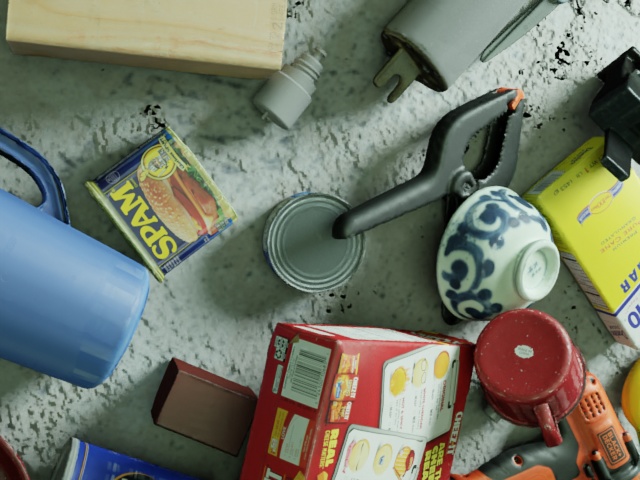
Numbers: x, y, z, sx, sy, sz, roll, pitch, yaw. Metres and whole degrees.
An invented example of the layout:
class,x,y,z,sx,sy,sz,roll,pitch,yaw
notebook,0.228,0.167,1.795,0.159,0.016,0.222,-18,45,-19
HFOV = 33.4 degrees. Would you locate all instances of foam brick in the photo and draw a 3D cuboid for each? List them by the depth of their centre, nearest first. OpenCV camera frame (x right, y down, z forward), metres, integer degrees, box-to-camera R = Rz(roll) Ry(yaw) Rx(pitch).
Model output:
class,x,y,z,sx,sy,sz,roll,pitch,yaw
foam brick,-0.097,0.140,0.897,0.078,0.053,0.051,25,90,-13

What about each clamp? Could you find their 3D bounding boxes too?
class,x,y,z,sx,sy,sz,roll,pitch,yaw
clamp,0.108,-0.047,0.920,0.164,0.036,0.210,29,86,-34

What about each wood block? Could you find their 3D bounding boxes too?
class,x,y,z,sx,sy,sz,roll,pitch,yaw
wood block,-0.135,-0.184,0.840,0.206,0.091,0.090,4,93,-13

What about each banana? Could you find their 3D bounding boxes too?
class,x,y,z,sx,sy,sz,roll,pitch,yaw
banana,0.346,0.113,0.998,0.197,0.037,0.069,-38,89,-13

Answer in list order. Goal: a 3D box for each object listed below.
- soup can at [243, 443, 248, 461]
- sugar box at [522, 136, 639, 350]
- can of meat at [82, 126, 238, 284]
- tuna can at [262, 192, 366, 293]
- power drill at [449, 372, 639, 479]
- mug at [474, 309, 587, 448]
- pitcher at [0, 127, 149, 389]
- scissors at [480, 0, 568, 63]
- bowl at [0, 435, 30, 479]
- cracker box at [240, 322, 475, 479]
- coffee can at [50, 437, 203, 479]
class,x,y,z,sx,sy,sz,roll,pitch,yaw
soup can,-0.032,0.193,0.909,0.068,0.068,0.102,12,92,-14
sugar box,0.269,0.003,0.971,0.093,0.048,0.176,-38,101,-7
can of meat,-0.129,-0.030,0.874,0.084,0.057,0.102,-38,102,-10
tuna can,-0.006,0.001,0.915,0.086,0.034,0.086,-1,95,-13
power drill,0.211,0.238,0.974,0.187,0.057,0.184,-28,97,-12
mug,0.178,0.117,0.897,0.093,0.081,0.117,-17,66,12
pitcher,-0.255,0.010,0.818,0.242,0.145,0.149,27,114,-17
scissors,0.213,-0.242,0.951,0.201,0.016,0.096,-26,99,-9
bowl,-0.295,0.212,0.846,0.162,0.055,0.162,0,89,5
cracker box,0.033,0.154,0.864,0.213,0.072,0.164,9,94,-53
coffee can,-0.153,0.230,0.867,0.140,0.103,0.103,21,90,-14
